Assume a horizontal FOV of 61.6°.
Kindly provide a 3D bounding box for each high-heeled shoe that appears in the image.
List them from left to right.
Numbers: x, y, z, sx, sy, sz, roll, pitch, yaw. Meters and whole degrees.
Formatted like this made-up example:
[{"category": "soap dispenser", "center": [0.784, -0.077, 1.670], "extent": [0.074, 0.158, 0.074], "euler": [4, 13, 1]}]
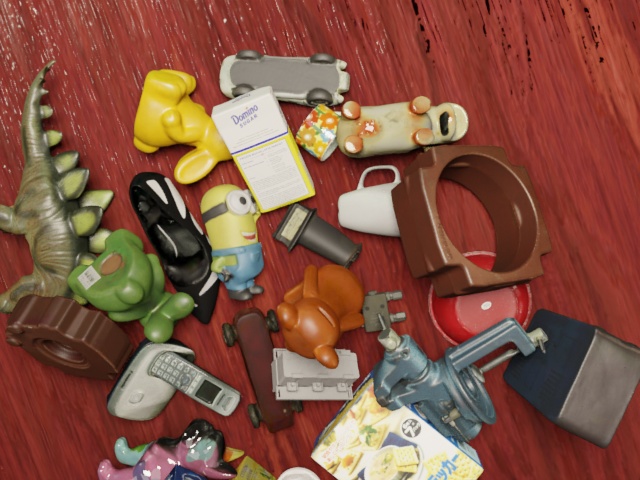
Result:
[{"category": "high-heeled shoe", "center": [-0.220, 0.017, 0.818], "extent": [0.086, 0.145, 0.248], "euler": [-18, 90, 7]}]

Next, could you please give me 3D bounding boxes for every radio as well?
[{"category": "radio", "center": [0.337, 0.175, 0.734], "extent": [0.073, 0.229, 0.131], "euler": [27, 91, 3]}]

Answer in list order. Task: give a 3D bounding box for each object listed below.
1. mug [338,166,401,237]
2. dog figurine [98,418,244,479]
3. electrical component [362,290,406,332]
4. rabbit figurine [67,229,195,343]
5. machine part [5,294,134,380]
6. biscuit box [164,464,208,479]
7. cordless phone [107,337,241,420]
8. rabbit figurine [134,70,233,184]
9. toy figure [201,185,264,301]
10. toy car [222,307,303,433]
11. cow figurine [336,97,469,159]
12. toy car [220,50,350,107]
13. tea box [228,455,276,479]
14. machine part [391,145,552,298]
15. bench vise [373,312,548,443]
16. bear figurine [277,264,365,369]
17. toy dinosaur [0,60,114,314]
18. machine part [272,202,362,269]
[{"category": "mug", "center": [0.082, -0.057, 0.818], "extent": [0.107, 0.081, 0.109], "euler": [-3, 99, 14]}, {"category": "dog figurine", "center": [-0.233, 0.385, 0.863], "extent": [0.219, 0.108, 0.191], "euler": [-4, 92, 3]}, {"category": "electrical component", "center": [0.088, 0.112, 0.856], "extent": [0.094, 0.021, 0.063], "euler": [-11, 92, 7]}, {"category": "rabbit figurine", "center": [-0.260, 0.084, 0.819], "extent": [0.159, 0.170, 0.121], "euler": [23, 68, 35]}, {"category": "machine part", "center": [-0.372, 0.149, 0.800], "extent": [0.179, 0.179, 0.056], "euler": [13, 52, 5]}, {"category": "biscuit box", "center": [-0.241, 0.428, 0.786], "extent": [0.059, 0.063, 0.202], "euler": [34, 99, -18]}, {"category": "cordless phone", "center": [-0.231, 0.248, 0.867], "extent": [0.184, 0.089, 0.146], "euler": [32, 96, -1]}, {"category": "rabbit figurine", "center": [-0.190, -0.166, 0.825], "extent": [0.173, 0.122, 0.162], "euler": [14, 98, -14]}, {"category": "toy figure", "center": [-0.137, 0.002, 0.843], "extent": [0.089, 0.082, 0.180], "euler": [-6, 95, 4]}, {"category": "toy car", "center": [-0.091, 0.206, 0.863], "extent": [0.089, 0.053, 0.202], "euler": [-18, 93, -14]}, {"category": "cow figurine", "center": [0.119, -0.157, 0.772], "extent": [0.195, 0.127, 0.085], "euler": [-8, 92, -6]}, {"category": "toy car", "center": [-0.055, -0.249, 0.833], "extent": [0.202, 0.056, 0.073], "euler": [4, 88, 4]}, {"category": "tea box", "center": [-0.151, 0.447, 0.861], "extent": [0.068, 0.098, 0.169], "euler": [36, 94, 2]}, {"category": "machine part", "center": [0.209, -0.026, 0.751], "extent": [0.201, 0.087, 0.201], "euler": [-6, 76, -27]}, {"category": "bench vise", "center": [0.200, 0.177, 0.768], "extent": [0.240, 0.129, 0.223], "euler": [-36, 95, 18]}, {"category": "bear figurine", "center": [-0.008, 0.116, 0.763], "extent": [0.120, 0.196, 0.132], "euler": [42, 122, -1]}, {"category": "toy dinosaur", "center": [-0.433, -0.037, 0.861], "extent": [0.199, 0.105, 0.470], "euler": [-10, 102, -1]}, {"category": "machine part", "center": [-0.002, -0.003, 0.851], "extent": [0.139, 0.039, 0.084], "euler": [27, 87, 5]}]
